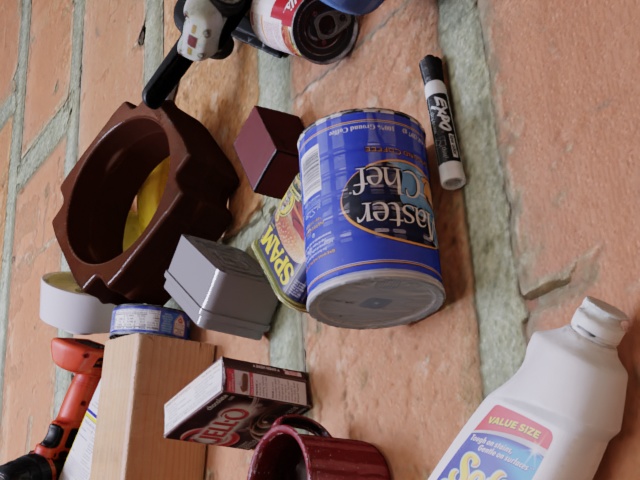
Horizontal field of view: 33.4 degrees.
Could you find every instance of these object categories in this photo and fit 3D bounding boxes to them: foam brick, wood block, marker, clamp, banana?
[{"bbox_3d":[-0.041,-0.082,1.012,0.051,0.052,0.078,-59,35,29],"label":"foam brick"},{"bbox_3d":[-0.173,0.206,1.086,0.090,0.090,0.206,-18,64,55],"label":"wood block"},{"bbox_3d":[0.094,-0.095,0.830,0.020,0.020,0.121,-40,47,45],"label":"marker"},{"bbox_3d":[-0.108,-0.238,1.161,0.165,0.036,0.210,-14,48,20],"label":"clamp"},{"bbox_3d":[-0.188,-0.037,1.248,0.070,0.037,0.198,-44,44,44],"label":"banana"}]

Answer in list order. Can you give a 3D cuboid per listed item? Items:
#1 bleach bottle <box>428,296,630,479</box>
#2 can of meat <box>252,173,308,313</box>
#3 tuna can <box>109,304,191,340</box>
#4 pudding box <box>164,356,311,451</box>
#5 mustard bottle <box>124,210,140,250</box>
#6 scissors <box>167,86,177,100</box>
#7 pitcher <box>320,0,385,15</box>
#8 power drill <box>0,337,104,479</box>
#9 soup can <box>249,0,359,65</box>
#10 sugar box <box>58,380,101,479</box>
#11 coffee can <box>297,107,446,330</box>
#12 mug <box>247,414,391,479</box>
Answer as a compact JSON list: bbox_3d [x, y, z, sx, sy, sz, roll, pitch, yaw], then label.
[{"bbox_3d":[0.116,0.147,0.668,0.103,0.068,0.251,43,114,52],"label":"bleach bottle"},{"bbox_3d":[-0.006,0.001,0.924,0.084,0.057,0.102,-58,36,24],"label":"can of meat"},{"bbox_3d":[-0.181,0.093,1.144,0.086,0.086,0.034,-19,62,55],"label":"tuna can"},{"bbox_3d":[-0.075,0.148,0.948,0.114,0.089,0.039,-44,43,42],"label":"pudding box"},{"bbox_3d":[-0.279,-0.009,1.364,0.192,0.058,0.096,28,97,59],"label":"mustard bottle"},{"bbox_3d":[-0.198,-0.183,1.337,0.096,0.016,0.202,3,82,58],"label":"scissors"},{"bbox_3d":[0.078,-0.282,0.805,0.243,0.144,0.149,-46,36,33],"label":"pitcher"},{"bbox_3d":[-0.307,0.209,1.248,0.057,0.184,0.187,19,90,14],"label":"power drill"},{"bbox_3d":[-0.017,-0.207,1.003,0.102,0.068,0.068,34,108,57],"label":"soup can"},{"bbox_3d":[-0.241,0.231,1.205,0.093,0.048,0.176,16,80,59],"label":"sugar box"},{"bbox_3d":[0.037,-0.015,0.813,0.103,0.102,0.140,-35,51,48],"label":"coffee can"},{"bbox_3d":[-0.003,0.184,0.826,0.093,0.081,0.117,-58,36,29],"label":"mug"}]
